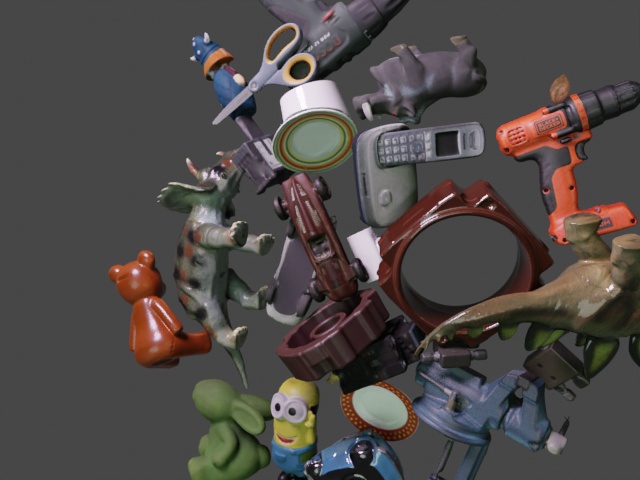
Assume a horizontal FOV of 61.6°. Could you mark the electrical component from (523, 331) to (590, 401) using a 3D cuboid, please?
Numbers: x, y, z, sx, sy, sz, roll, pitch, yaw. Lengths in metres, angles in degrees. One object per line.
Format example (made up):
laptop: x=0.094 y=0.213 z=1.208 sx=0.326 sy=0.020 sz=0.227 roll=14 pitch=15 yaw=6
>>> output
electrical component: x=0.340 y=0.171 z=0.763 sx=0.102 sy=0.045 sz=0.078 roll=39 pitch=136 yaw=14

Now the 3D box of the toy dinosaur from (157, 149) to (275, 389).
toy dinosaur: x=-0.184 y=0.050 z=0.899 sx=0.192 sy=0.131 sz=0.404 roll=17 pitch=107 yaw=29

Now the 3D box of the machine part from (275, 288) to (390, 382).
machine part: x=0.020 y=0.140 z=0.800 sx=0.179 sy=0.179 sz=0.056 roll=-31 pitch=96 yaw=21

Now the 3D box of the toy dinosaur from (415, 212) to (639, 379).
toy dinosaur: x=0.352 y=0.071 z=0.662 sx=0.472 sy=0.105 sz=0.198 roll=-3 pitch=113 yaw=0

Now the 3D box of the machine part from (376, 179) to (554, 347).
machine part: x=0.195 y=0.034 z=0.744 sx=0.201 sy=0.087 sz=0.201 roll=-42 pitch=101 yaw=19

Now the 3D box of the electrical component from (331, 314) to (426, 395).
electrical component: x=0.094 y=0.166 z=0.810 sx=0.134 sy=0.115 sz=0.058 roll=-28 pitch=92 yaw=20

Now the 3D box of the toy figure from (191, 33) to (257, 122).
toy figure: x=-0.158 y=-0.265 z=0.874 sx=0.064 sy=0.058 sz=0.154 roll=-32 pitch=81 yaw=15

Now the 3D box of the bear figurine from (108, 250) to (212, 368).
bear figurine: x=-0.293 y=0.125 z=0.958 sx=0.120 sy=0.132 sz=0.196 roll=-28 pitch=69 yaw=20

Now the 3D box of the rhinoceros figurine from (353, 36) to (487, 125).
rhinoceros figurine: x=0.139 y=-0.224 z=0.770 sx=0.190 sy=0.073 sz=0.112 roll=-11 pitch=104 yaw=19

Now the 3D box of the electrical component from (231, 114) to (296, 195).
electrical component: x=-0.100 y=-0.137 z=0.854 sx=0.119 sy=0.075 sz=0.048 roll=51 pitch=132 yaw=3

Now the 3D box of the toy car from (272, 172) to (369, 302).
toy car: x=-0.002 y=-0.002 z=0.803 sx=0.089 sy=0.053 sz=0.202 roll=-23 pitch=90 yaw=15

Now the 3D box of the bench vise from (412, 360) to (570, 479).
bench vise: x=0.219 y=0.283 z=0.769 sx=0.224 sy=0.129 sz=0.240 roll=24 pitch=98 yaw=19

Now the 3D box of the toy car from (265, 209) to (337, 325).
toy car: x=-0.032 y=0.041 z=0.869 sx=0.074 sy=0.056 sz=0.201 roll=21 pitch=100 yaw=10

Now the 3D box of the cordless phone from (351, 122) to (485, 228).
cordless phone: x=0.143 y=-0.097 z=0.772 sx=0.184 sy=0.089 sz=0.146 roll=-5 pitch=106 yaw=12

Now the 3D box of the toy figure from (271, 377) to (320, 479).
toy figure: x=-0.041 y=0.317 z=0.898 sx=0.082 sy=0.089 sz=0.180 roll=0 pitch=106 yaw=5

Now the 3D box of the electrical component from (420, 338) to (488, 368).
electrical component: x=0.187 y=0.159 z=0.770 sx=0.094 sy=0.063 sz=0.021 roll=-5 pitch=105 yaw=-2

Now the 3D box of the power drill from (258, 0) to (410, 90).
power drill: x=-0.005 y=-0.354 z=0.802 sx=0.232 sy=0.086 sz=0.207 roll=-42 pitch=90 yaw=22

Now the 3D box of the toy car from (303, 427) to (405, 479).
toy car: x=0.062 y=0.356 z=0.850 sx=0.162 sy=0.103 sz=0.109 roll=-24 pitch=99 yaw=27

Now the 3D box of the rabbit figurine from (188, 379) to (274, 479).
rabbit figurine: x=-0.158 y=0.319 z=0.916 sx=0.159 sy=0.121 sz=0.170 roll=-13 pitch=96 yaw=14
